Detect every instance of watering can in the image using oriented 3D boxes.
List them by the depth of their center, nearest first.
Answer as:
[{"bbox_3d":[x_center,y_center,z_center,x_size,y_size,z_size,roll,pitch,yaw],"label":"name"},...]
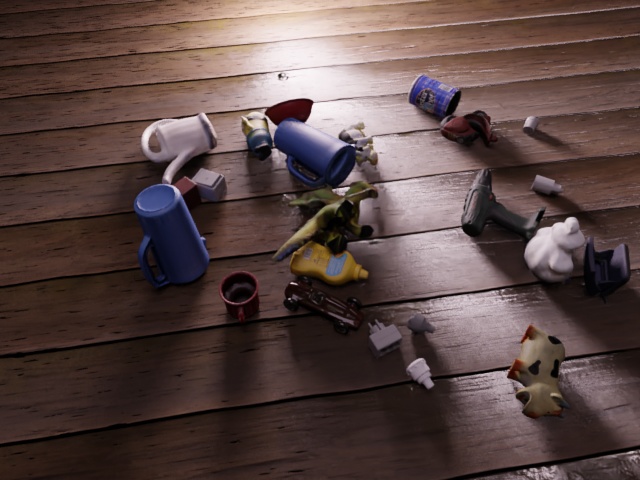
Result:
[{"bbox_3d":[-0.409,-0.277,1.537,0.225,0.101,0.354,-21,45,-15],"label":"watering can"}]

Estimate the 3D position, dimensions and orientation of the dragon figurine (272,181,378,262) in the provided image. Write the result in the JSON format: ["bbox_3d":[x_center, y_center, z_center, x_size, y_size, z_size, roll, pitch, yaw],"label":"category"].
[{"bbox_3d":[0.004,-0.069,1.371,0.414,0.120,0.245,-23,27,-24],"label":"dragon figurine"}]

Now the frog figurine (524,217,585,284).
[{"bbox_3d":[0.573,0.023,1.253,0.123,0.141,0.155,3,-38,5],"label":"frog figurine"}]
